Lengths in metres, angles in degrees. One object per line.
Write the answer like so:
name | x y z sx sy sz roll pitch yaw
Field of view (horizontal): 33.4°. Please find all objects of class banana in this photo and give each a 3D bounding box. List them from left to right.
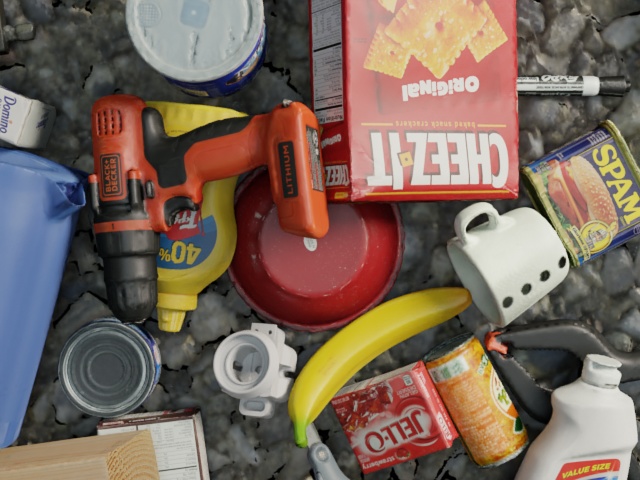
banana | 0.040 0.096 0.908 0.197 0.037 0.070 -41 50 -12

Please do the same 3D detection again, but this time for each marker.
marker | 0.207 -0.133 0.922 0.121 0.020 0.020 0 92 -1

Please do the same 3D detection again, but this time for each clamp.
clamp | 0.245 0.119 0.922 0.210 0.036 0.164 30 95 -1

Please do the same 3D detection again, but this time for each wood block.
wood block | -0.241 0.220 0.872 0.206 0.090 0.091 -10 92 15

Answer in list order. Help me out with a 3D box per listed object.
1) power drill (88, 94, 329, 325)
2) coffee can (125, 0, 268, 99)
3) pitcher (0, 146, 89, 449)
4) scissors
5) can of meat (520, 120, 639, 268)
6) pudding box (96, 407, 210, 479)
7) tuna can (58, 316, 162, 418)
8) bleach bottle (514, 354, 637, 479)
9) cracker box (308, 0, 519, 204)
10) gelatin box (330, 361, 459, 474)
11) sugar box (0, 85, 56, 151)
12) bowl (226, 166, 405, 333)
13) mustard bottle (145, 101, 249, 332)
power drill | -0.090 -0.030 0.834 0.188 0.057 0.184 -5 90 14
coffee can | -0.094 -0.171 0.856 0.103 0.140 0.103 0 92 -1
pitcher | -0.286 0.041 0.879 0.144 0.149 0.243 12 95 -16
scissors | -0.009 0.200 0.900 0.096 0.016 0.202 -34 82 -35
can of meat | 0.229 -0.037 0.908 0.084 0.057 0.102 -28 92 3
pudding box | -0.142 0.206 0.923 0.090 0.039 0.113 -7 94 0
tuna can | -0.181 0.110 0.920 0.086 0.034 0.086 0 92 -1
bleach bottle | 0.199 0.216 0.892 0.102 0.068 0.251 10 102 -6
cracker box | 0.078 -0.137 0.866 0.164 0.072 0.214 -2 92 -26
gelatin box | 0.062 0.152 0.909 0.089 0.030 0.073 -24 93 29
sugar box | -0.313 -0.125 0.880 0.176 0.093 0.048 19 92 -2
bowl | -0.006 0.001 0.908 0.162 0.055 0.162 0 92 0
mustard bottle | -0.116 -0.018 0.902 0.096 0.058 0.191 8 93 16
